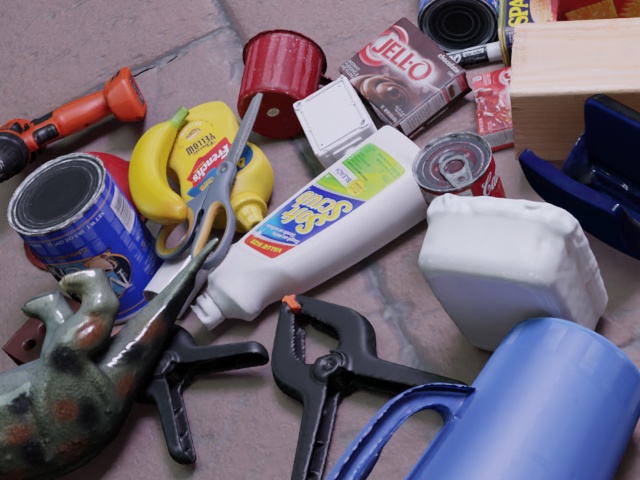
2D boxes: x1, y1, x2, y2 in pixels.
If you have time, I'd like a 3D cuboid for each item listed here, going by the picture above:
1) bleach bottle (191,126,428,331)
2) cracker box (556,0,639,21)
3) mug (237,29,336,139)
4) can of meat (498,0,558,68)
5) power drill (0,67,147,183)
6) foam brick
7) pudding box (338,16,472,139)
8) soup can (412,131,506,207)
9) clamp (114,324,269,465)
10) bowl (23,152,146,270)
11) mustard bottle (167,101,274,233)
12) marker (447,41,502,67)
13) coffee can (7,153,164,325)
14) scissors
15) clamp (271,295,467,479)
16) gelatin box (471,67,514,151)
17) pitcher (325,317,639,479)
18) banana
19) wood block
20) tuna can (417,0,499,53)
[{"bbox_3d":[-0.006,0.001,0.981,0.250,0.068,0.103,-37,43,-6],"label":"bleach bottle"},{"bbox_3d":[0.340,-0.248,0.994,0.214,0.072,0.164,12,55,12],"label":"cracker box"},{"bbox_3d":[-0.031,-0.159,1.133,0.117,0.093,0.081,14,54,-9],"label":"mug"},{"bbox_3d":[0.226,-0.221,1.074,0.084,0.057,0.102,-5,48,18],"label":"can of meat"},{"bbox_3d":[-0.293,-0.130,1.210,0.187,0.057,0.184,-22,20,1],"label":"power drill"},{"bbox_3d":[-0.250,0.098,1.018,0.053,0.051,0.078,21,61,38],"label":"foam brick"},{"bbox_3d":[0.085,-0.164,1.086,0.090,0.039,0.114,-39,55,0],"label":"pudding box"},{"bbox_3d":[0.125,-0.033,0.916,0.068,0.102,0.068,-14,45,14],"label":"soup can"},{"bbox_3d":[-0.133,0.127,0.943,0.172,0.039,0.120,10,55,42],"label":"clamp"},{"bbox_3d":[-0.262,-0.044,1.155,0.162,0.055,0.162,-14,45,15],"label":"bowl"},{"bbox_3d":[-0.100,-0.065,1.090,0.096,0.058,0.192,-33,44,-3],"label":"mustard bottle"},{"bbox_3d":[0.132,-0.186,1.115,0.121,0.020,0.020,-10,46,19],"label":"marker"},{"bbox_3d":[-0.219,0.001,1.028,0.103,0.140,0.103,-14,45,14],"label":"coffee can"},{"bbox_3d":[-0.108,-0.055,1.032,0.096,0.016,0.201,-14,51,27],"label":"scissors"},{"bbox_3d":[0.008,0.121,0.878,0.164,0.036,0.210,-37,42,-7],"label":"clamp"},{"bbox_3d":[0.187,-0.131,1.028,0.073,0.030,0.089,-13,46,15],"label":"gelatin box"},{"bbox_3d":[0.114,0.164,0.712,0.145,0.149,0.242,14,54,37],"label":"pitcher"},{"bbox_3d":[-0.159,-0.065,1.047,0.070,0.037,0.198,-44,31,23],"label":"banana"},{"bbox_3d":[0.271,-0.130,0.918,0.206,0.091,0.090,0,53,15],"label":"wood block"},{"bbox_3d":[0.144,-0.233,1.105,0.086,0.086,0.033,-7,49,21],"label":"tuna can"}]
